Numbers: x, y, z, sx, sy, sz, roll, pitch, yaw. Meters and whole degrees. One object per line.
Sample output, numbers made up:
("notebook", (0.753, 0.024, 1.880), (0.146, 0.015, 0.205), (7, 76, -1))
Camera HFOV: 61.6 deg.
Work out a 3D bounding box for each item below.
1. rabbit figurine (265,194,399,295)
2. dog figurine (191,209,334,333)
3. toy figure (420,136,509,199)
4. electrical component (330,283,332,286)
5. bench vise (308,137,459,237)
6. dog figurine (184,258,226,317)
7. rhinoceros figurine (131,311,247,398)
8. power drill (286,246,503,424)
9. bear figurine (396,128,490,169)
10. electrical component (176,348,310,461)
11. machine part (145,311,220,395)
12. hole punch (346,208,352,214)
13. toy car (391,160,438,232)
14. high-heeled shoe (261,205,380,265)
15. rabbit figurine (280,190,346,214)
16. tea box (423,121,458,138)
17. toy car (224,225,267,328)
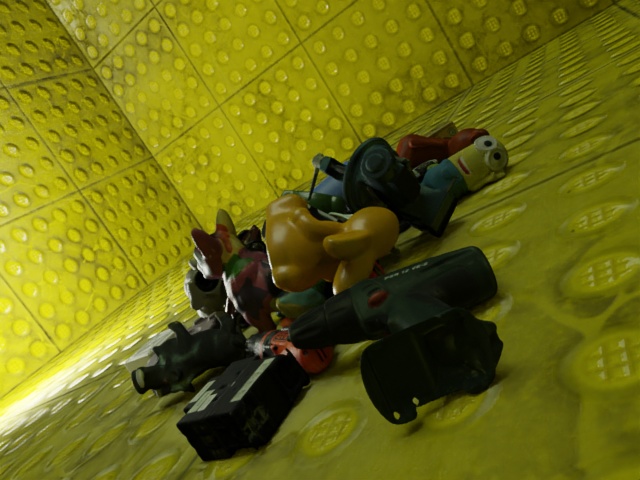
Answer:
("rabbit figurine", (0.020, 0.000, 0.692), (0.173, 0.121, 0.162), (-13, 19, 1))
("dog figurine", (-0.103, 0.046, 0.856), (0.192, 0.219, 0.108), (-25, 16, 41))
("toy figure", (0.249, -0.119, 0.958), (0.180, 0.082, 0.089), (-34, 12, 6))
("electrical component", (0.029, 0.046, 0.929), (0.075, 0.047, 0.119), (-33, 11, 0))
("bench vise", (0.092, -0.090, 0.859), (0.241, 0.223, 0.128), (24, 94, 38))
("dog figurine", (-0.246, 0.107, 1.158), (0.121, 0.172, 0.191), (-25, 13, -26))
("rhinoceros figurine", (-0.203, 0.187, 0.851), (0.190, 0.073, 0.112), (-19, 54, 2))
("power drill", (0.070, 0.087, 0.513), (0.232, 0.086, 0.207), (-23, 5, 4))
("bear figurine", (0.260, -0.166, 1.124), (0.196, 0.132, 0.120), (7, -7, 28))
("electrical component", (-0.092, 0.187, 0.611), (0.134, 0.058, 0.115), (-25, 11, 40))
("machine part", (-0.242, 0.205, 0.984), (0.179, 0.056, 0.179), (-33, 11, 7))
("hole punch", (0.114, -0.079, 1.190), (0.142, 0.092, 0.116), (-37, -2, -10))
("toy car", (0.172, -0.081, 1.021), (0.202, 0.073, 0.056), (-38, 12, -25))
("high-heeled shoe", (-0.004, -0.003, 0.888), (0.086, 0.145, 0.249), (-61, 21, -5))
("rabbit figurine", (-0.002, -0.003, 1.063), (0.159, 0.170, 0.121), (9, -1, 36))
("tea box", (0.248, -0.189, 1.240), (0.170, 0.098, 0.068), (-31, 11, 0))
("toy car", (-0.148, 0.070, 1.025), (0.053, 0.202, 0.089), (7, 13, -22))
